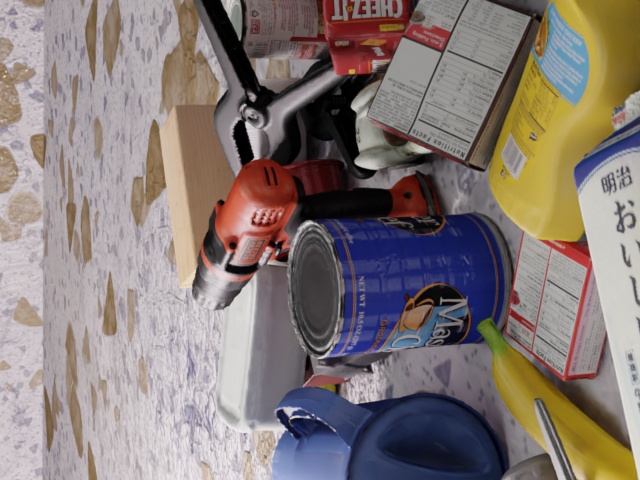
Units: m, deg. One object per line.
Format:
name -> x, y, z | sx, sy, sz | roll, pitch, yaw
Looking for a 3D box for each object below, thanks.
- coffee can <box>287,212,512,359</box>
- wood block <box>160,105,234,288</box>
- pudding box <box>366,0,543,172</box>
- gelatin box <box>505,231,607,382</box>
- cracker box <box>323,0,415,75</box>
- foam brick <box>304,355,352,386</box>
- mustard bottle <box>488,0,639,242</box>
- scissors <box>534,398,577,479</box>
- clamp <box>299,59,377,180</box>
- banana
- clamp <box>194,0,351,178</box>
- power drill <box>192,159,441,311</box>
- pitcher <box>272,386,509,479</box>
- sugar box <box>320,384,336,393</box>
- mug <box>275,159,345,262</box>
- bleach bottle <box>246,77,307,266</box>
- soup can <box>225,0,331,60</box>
coffee can -> 0.058, 0.033, 0.804 | 0.103, 0.140, 0.103 | 177, 90, -67
wood block -> -0.133, -0.054, 1.306 | 0.090, 0.090, 0.206 | 139, 124, -63
pudding box -> 0.095, -0.116, 0.741 | 0.090, 0.039, 0.113 | 29, 101, 29
gelatin box -> 0.160, 0.038, 0.708 | 0.073, 0.030, 0.089 | -139, 51, -58
cracker box -> 0.036, -0.250, 0.841 | 0.164, 0.072, 0.214 | 2, -95, -86
foam brick -> 0.005, 0.098, 1.049 | 0.053, 0.051, 0.078 | 125, 137, -55
mustard bottle -> 0.160, -0.100, 0.653 | 0.096, 0.058, 0.192 | -104, 23, -53
scissors -> 0.166, 0.202, 0.674 | 0.202, 0.016, 0.096 | 65, 159, 15
clamp -> 0.019, -0.138, 1.008 | 0.172, 0.039, 0.120 | 43, 123, 56
banana -> 0.163, 0.126, 0.677 | 0.069, 0.037, 0.198 | 50, 176, -41
clamp -> -0.047, -0.127, 1.011 | 0.165, 0.036, 0.210 | 23, 135, 19
power drill -> -0.006, 0.001, 0.893 | 0.185, 0.187, 0.057 | 122, 138, -51
pitcher -> 0.035, 0.188, 0.883 | 0.243, 0.144, 0.149 | 157, 106, -69
sugar box -> -0.036, 0.145, 1.159 | 0.176, 0.048, 0.093 | -174, 82, -66
mug -> -0.011, -0.025, 1.045 | 0.117, 0.093, 0.081 | 41, -144, -79
bleach bottle -> -0.046, -0.045, 1.141 | 0.103, 0.068, 0.251 | -159, 65, -73
soup can -> -0.037, -0.211, 1.044 | 0.069, 0.102, 0.068 | 177, 90, -70
